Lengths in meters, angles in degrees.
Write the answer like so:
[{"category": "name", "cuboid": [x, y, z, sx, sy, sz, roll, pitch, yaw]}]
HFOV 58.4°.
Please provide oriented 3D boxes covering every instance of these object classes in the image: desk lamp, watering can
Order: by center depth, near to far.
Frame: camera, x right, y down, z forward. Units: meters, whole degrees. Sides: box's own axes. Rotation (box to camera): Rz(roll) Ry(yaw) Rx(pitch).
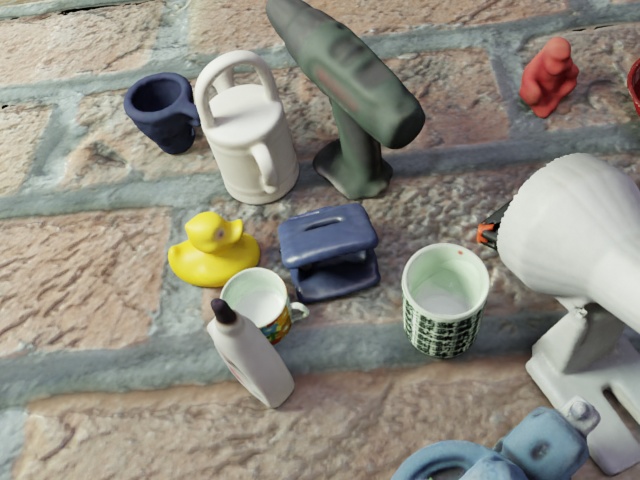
[{"category": "desk lamp", "cuboid": [0.244, 0.059, 0.481, 0.118, 0.214, 0.202, -25, 56, -9]}, {"category": "watering can", "cuboid": [-0.094, -0.144, 0.685, 0.172, 0.194, 0.101, 36, 68, 28]}]

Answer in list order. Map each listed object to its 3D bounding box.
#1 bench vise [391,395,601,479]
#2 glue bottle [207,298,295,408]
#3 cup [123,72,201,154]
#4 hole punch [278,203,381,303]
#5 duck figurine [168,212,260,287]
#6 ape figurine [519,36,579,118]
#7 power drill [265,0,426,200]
[{"category": "bench vise", "cuboid": [0.121, 0.174, 0.417, 0.121, 0.220, 0.208, 26, 63, 24]}, {"category": "glue bottle", "cuboid": [-0.072, 0.097, 0.528, 0.078, 0.173, 0.037, 31, 65, 26]}, {"category": "cup", "cuboid": [-0.194, -0.160, 0.772, 0.117, 0.095, 0.092, 22, 62, 22]}, {"category": "hole punch", "cuboid": [0.006, 0.002, 0.632, 0.108, 0.091, 0.101, -15, 55, -2]}, {"category": "duck figurine", "cuboid": [-0.127, 0.003, 0.655, 0.104, 0.086, 0.077, -10, 55, 2]}, {"category": "ape figurine", "cuboid": [0.298, -0.218, 0.740, 0.078, 0.092, 0.076, -10, 55, 2]}, {"category": "power drill", "cuboid": [0.026, -0.154, 0.665, 0.076, 0.209, 0.229, -37, 58, -16]}]
